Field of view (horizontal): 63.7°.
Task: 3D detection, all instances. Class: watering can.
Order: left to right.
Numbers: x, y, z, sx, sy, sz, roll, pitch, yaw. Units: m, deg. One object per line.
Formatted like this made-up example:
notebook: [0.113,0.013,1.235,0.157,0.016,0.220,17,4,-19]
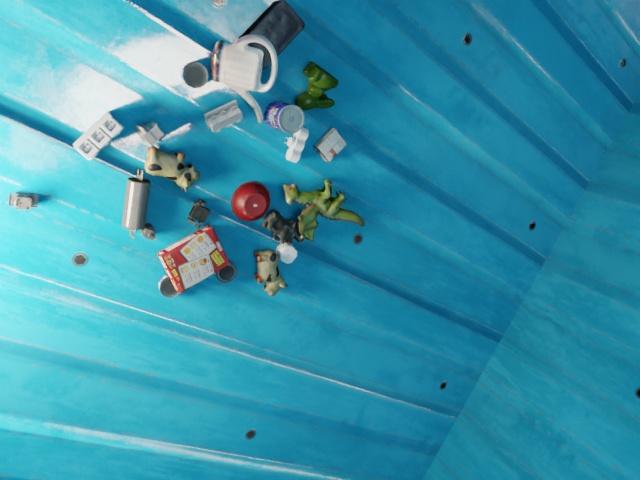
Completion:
watering can: [-0.266,-0.558,1.777,0.224,0.339,0.106,12,48,-6]

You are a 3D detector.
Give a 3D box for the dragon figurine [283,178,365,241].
dragon figurine: [0.006,-0.105,2.086,0.244,0.123,0.404,-49,120,-7]
